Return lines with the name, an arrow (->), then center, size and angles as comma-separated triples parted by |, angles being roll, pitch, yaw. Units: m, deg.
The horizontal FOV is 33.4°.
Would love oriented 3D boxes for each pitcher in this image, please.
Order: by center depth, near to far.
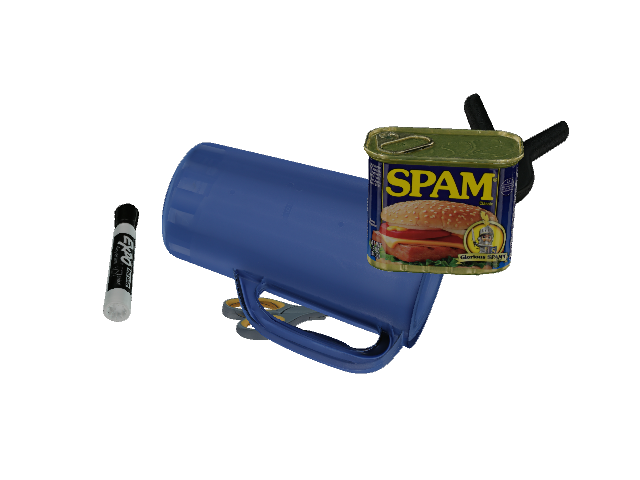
pitcher -> -0.014, 0.005, 0.924 | 0.243, 0.145, 0.149 | 17, 20, 13

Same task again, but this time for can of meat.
can of meat -> 0.079, -0.026, 0.705 | 0.102, 0.084, 0.057 | 3, 25, 7

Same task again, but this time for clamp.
clamp -> 0.191, -0.096, 1.167 | 0.120, 0.039, 0.171 | 22, 49, 18

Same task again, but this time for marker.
marker -> -0.145, 0.012, 0.782 | 0.020, 0.020, 0.121 | 0, 38, -6

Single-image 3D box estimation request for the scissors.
scissors -> -0.011, 0.089, 1.194 | 0.201, 0.016, 0.096 | 4, 22, -1
